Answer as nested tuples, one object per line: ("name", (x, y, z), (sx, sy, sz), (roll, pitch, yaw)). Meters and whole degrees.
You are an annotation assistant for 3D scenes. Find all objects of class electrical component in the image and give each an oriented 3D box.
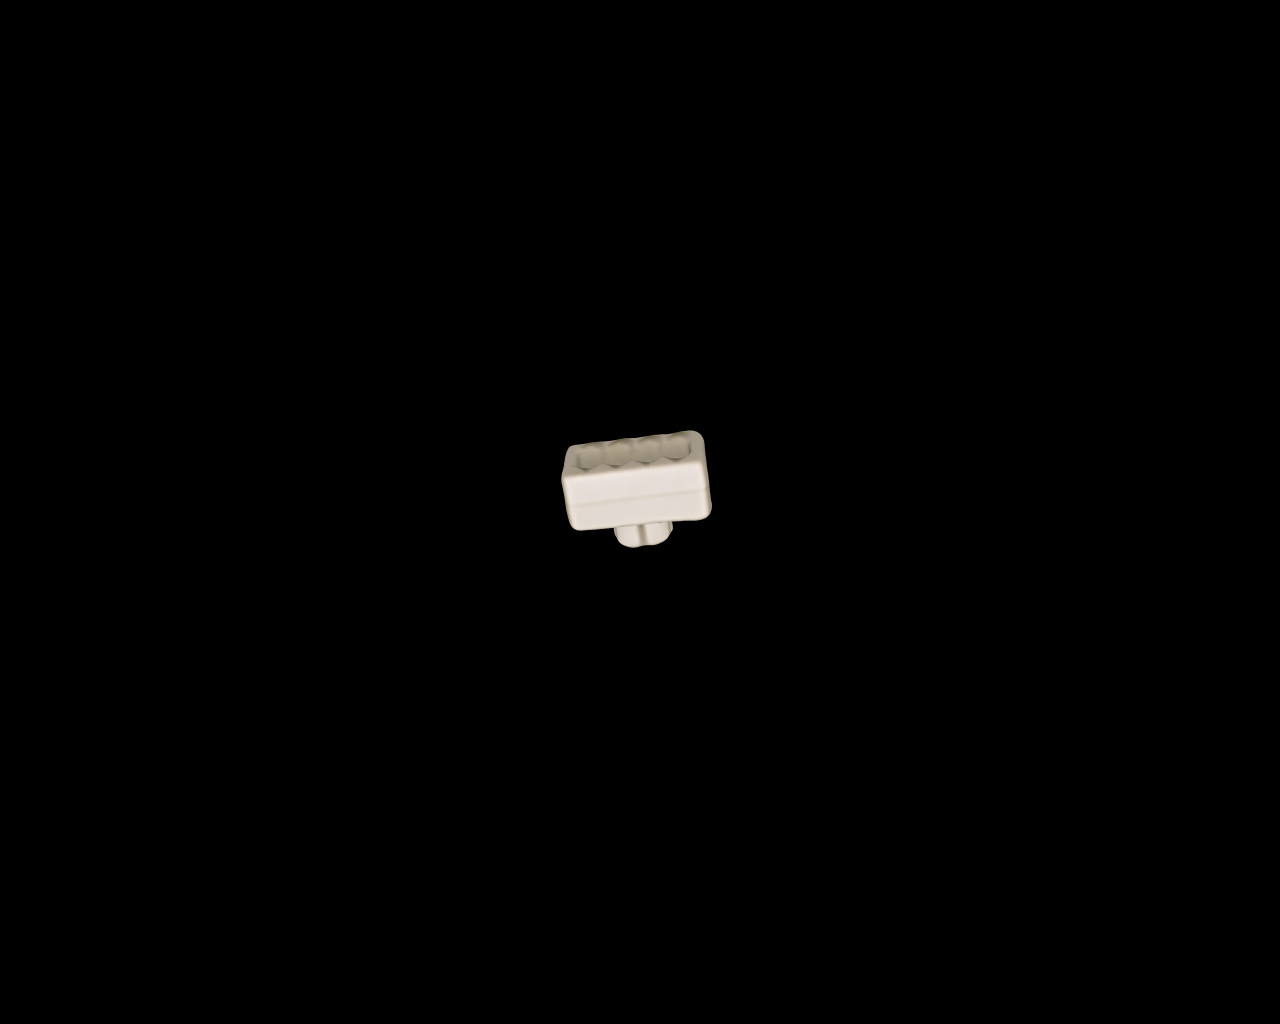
("electrical component", (0.001, -0.003, 0.650), (0.083, 0.075, 0.047), (-6, 27, 3))
